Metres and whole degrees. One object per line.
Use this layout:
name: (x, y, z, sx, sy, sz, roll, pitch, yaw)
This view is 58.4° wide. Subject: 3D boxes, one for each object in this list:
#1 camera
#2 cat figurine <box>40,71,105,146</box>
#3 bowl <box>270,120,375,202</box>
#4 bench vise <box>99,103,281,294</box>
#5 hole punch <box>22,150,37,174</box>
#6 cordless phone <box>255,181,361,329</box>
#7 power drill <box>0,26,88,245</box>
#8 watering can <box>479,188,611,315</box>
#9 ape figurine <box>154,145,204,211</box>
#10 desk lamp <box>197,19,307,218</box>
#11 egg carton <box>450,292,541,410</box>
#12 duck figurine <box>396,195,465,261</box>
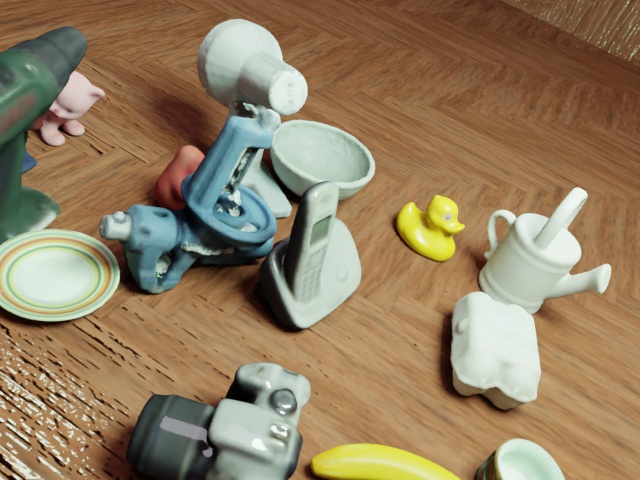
camera: (-0.087, 0.167, 0.505, 0.137, 0.101, 0.143, 20, 39, -4)
cat figurine: (-0.359, -0.198, 0.775, 0.127, 0.117, 0.067, 30, 40, 9)
bowl: (-0.004, -0.109, 0.879, 0.168, 0.074, 0.167, 14, 40, -11)
bench vise: (-0.121, -0.038, 0.627, 0.121, 0.219, 0.208, 39, 42, 19)
hole punch: (-0.414, -0.125, 0.688, 0.101, 0.091, 0.109, 30, 40, 9)
cordless phone: (0.006, 0.002, 0.670, 0.094, 0.185, 0.148, 36, 41, 17)
power drill: (-0.327, -0.100, 0.608, 0.075, 0.208, 0.230, 23, 39, 0)
watering can: (0.318, 0.012, 0.801, 0.172, 0.194, 0.101, 27, 39, 5)
ape figurine: (-0.175, -0.082, 0.752, 0.076, 0.092, 0.077, 10, 41, -15)
desk lamp: (-0.093, -0.171, 0.796, 0.118, 0.213, 0.202, -9, 48, -33)
egg carton: (0.213, 0.133, 0.712, 0.107, 0.069, 0.150, 20, 39, -3)
duck figurine: (0.171, -0.030, 0.864, 0.104, 0.086, 0.078, 42, 43, 22)
